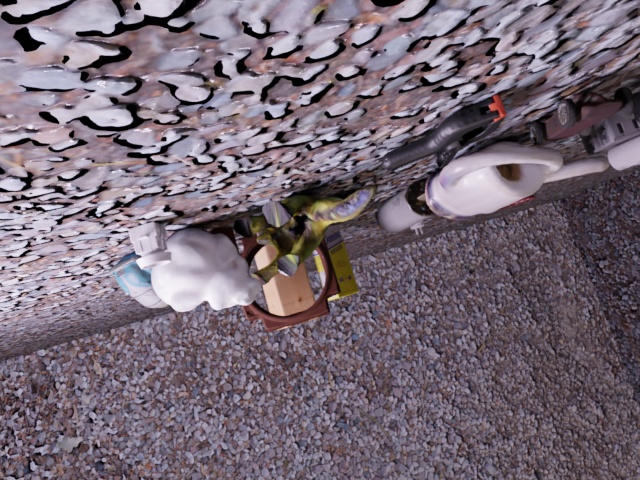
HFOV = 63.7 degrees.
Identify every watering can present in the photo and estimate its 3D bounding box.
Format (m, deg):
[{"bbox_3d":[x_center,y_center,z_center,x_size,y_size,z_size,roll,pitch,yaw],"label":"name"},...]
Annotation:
[{"bbox_3d":[0.338,-0.109,0.921,0.348,0.105,0.222,-2,167,-32],"label":"watering can"}]

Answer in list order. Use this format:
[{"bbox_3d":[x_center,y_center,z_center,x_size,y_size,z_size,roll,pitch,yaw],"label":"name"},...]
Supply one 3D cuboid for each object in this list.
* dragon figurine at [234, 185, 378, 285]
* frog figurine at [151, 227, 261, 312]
[{"bbox_3d":[0.003,-0.044,0.869,0.406,0.122,0.246,-21,-171,44],"label":"dragon figurine"},{"bbox_3d":[-0.179,0.057,0.805,0.139,0.161,0.120,-48,148,-18],"label":"frog figurine"}]
